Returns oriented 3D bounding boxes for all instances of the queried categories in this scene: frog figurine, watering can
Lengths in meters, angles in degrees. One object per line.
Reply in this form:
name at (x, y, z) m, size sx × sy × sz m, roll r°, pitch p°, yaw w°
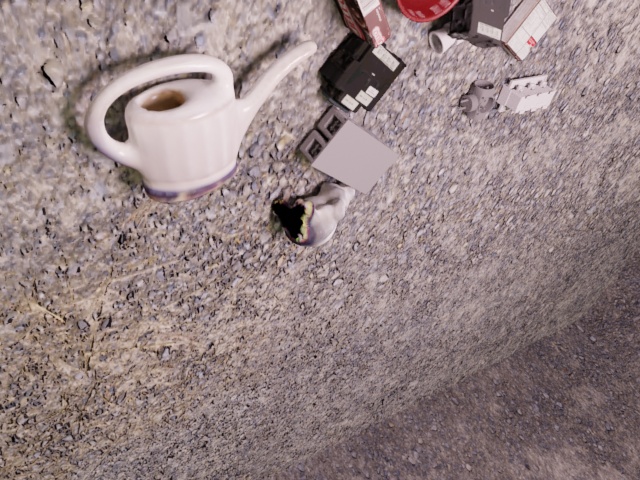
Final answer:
frog figurine at (0.003, -0.053, 1.045) m, size 0.161 × 0.123 × 0.136 m, roll -15°, pitch 172°, yaw -42°
watering can at (-0.159, -0.176, 0.768) m, size 0.350 × 0.106 × 0.219 m, roll -21°, pitch 142°, yaw -22°
